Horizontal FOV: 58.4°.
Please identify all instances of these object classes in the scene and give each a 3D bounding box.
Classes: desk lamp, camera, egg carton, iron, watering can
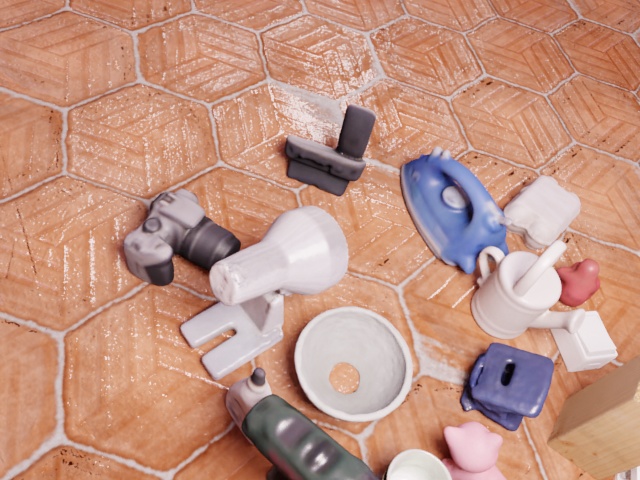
[{"bbox_3d":[-0.076,0.067,0.773,0.204,0.213,0.117,-31,68,-29],"label":"desk lamp"},{"bbox_3d":[-0.198,0.001,0.859,0.136,0.101,0.143,29,55,7],"label":"camera"},{"bbox_3d":[0.408,-0.053,1.057,0.107,0.069,0.150,41,57,15],"label":"egg carton"},{"bbox_3d":[0.229,-0.077,0.987,0.119,0.141,0.258,-20,63,-24],"label":"iron"},{"bbox_3d":[0.321,0.071,0.875,0.172,0.194,0.101,27,55,6],"label":"watering can"}]

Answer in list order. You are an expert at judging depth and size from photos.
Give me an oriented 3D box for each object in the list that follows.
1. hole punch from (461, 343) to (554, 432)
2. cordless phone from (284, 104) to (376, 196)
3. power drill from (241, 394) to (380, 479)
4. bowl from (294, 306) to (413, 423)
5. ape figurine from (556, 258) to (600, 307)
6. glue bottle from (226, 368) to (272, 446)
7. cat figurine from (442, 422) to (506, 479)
[{"bbox_3d":[0.272,0.208,0.834,0.101,0.091,0.109,29,55,8],"label":"hole punch"},{"bbox_3d":[0.018,-0.176,0.978,0.147,0.185,0.094,17,54,-1],"label":"cordless phone"},{"bbox_3d":[0.002,0.283,0.647,0.229,0.208,0.076,40,57,15],"label":"power drill"},{"bbox_3d":[0.041,0.183,0.807,0.167,0.075,0.167,6,55,-9],"label":"bowl"},{"bbox_3d":[0.441,0.065,0.970,0.077,0.092,0.076,31,55,9],"label":"ape figurine"},{"bbox_3d":[-0.082,0.196,0.709,0.037,0.173,0.078,-27,66,-27],"label":"glue bottle"},{"bbox_3d":[0.212,0.292,0.746,0.067,0.118,0.127,-31,68,-29],"label":"cat figurine"}]
